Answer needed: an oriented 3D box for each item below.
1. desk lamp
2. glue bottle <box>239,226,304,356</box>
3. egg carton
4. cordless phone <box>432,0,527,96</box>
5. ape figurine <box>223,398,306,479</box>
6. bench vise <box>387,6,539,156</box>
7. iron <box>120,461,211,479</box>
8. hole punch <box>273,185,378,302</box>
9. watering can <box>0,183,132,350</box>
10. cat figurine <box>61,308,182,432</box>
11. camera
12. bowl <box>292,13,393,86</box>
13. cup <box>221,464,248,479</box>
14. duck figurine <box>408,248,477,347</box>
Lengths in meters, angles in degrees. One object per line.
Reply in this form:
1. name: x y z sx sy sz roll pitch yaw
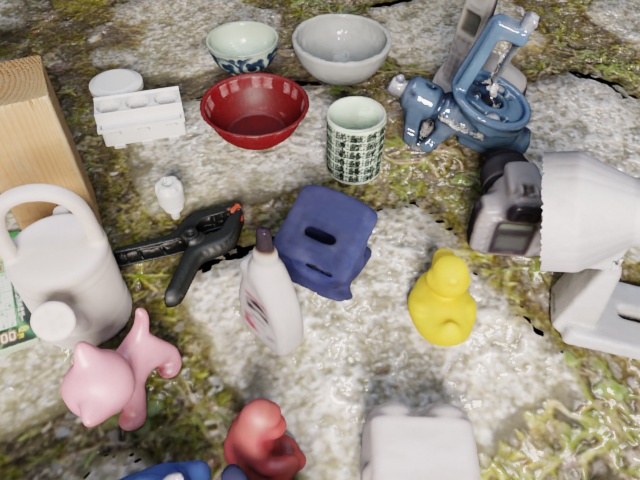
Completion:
1. desk lamp: 0.304 0.013 0.591 0.203 0.214 0.118 12 49 10
2. glue bottle: -0.053 0.046 0.580 0.078 0.173 0.037 35 57 27
3. egg carton: 0.088 0.215 0.503 0.107 0.069 0.150 2 48 0
4. cordless phone: 0.249 -0.274 0.863 0.094 0.185 0.147 -28 55 -23
5. ape figurine: -0.052 0.176 0.519 0.076 0.092 0.077 -5 49 -5
6. bench vise: 0.201 -0.207 0.780 0.207 0.220 0.121 0 48 -1
7. iron: -0.205 0.239 0.427 0.258 0.141 0.118 -15 50 -14
8. hole punch: 0.006 0.002 0.675 0.108 0.091 0.101 23 52 18
9. watering can: -0.260 0.025 0.580 0.101 0.194 0.172 -29 55 -24
10. cat figurine: -0.194 0.124 0.545 0.067 0.118 0.128 16 50 13
11. camera: 0.262 -0.058 0.729 0.143 0.101 0.137 4 48 2
12. bowl: 0.036 -0.310 0.964 0.167 0.075 0.167 1 48 -1
13. cup: -0.045 0.244 0.457 0.092 0.095 0.117 -26 54 -22
14. duck figurine: 0.140 0.058 0.633 0.077 0.086 0.104 2 48 0
